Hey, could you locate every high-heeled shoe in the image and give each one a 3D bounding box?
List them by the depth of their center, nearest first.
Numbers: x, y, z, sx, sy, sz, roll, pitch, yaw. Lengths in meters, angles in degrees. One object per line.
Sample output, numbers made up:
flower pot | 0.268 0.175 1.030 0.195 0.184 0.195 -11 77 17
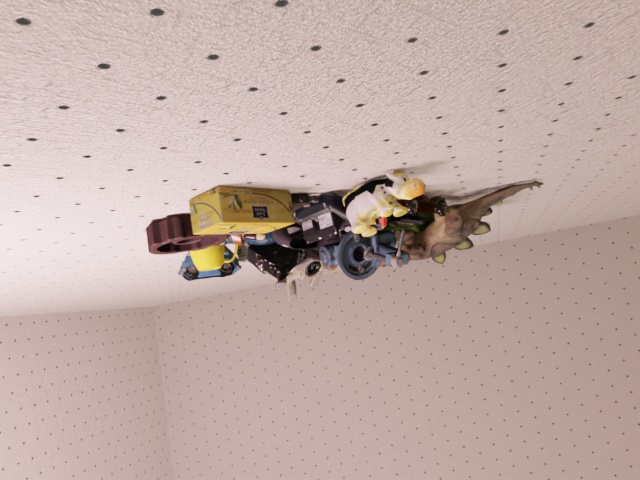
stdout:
high-heeled shoe | -0.003 -0.004 1.251 0.248 0.086 0.145 13 -163 -27

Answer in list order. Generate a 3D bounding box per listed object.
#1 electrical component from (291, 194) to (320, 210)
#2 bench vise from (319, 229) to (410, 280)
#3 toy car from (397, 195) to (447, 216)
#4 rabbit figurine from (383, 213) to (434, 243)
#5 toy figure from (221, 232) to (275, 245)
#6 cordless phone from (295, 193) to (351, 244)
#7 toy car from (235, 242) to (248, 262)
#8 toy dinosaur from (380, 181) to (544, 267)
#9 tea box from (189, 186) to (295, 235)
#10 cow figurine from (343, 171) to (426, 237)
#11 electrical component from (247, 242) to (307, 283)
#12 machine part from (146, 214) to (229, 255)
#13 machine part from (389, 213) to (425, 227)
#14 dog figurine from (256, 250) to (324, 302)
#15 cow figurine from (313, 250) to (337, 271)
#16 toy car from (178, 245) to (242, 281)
electrical component | -0.052 -0.076 1.077 0.094 0.021 0.063 -3 170 -33
bench vise | 0.127 0.027 1.215 0.223 0.128 0.241 -1 -172 -28
toy car | 0.219 -0.083 1.245 0.089 0.053 0.202 5 -175 42
rabbit figurine | 0.242 -0.039 1.503 0.159 0.121 0.170 4 148 -33
toy figure | -0.174 -0.014 1.261 0.154 0.058 0.064 -2 165 -14
cordless phone | 0.052 -0.062 1.176 0.184 0.088 0.147 -18 179 -40
toy car | -0.138 0.011 1.422 0.202 0.073 0.056 -13 172 28
toy dinosaur | 0.344 -0.038 1.392 0.471 0.105 0.198 -31 150 25
tea box | -0.141 -0.051 0.984 0.169 0.068 0.098 -3 170 -44
cow figurine | 0.120 -0.085 1.029 0.167 0.098 0.068 -35 153 29
electrical component | -0.113 0.025 1.314 0.115 0.134 0.058 -44 160 -37
machine part | -0.280 -0.014 1.135 0.179 0.056 0.179 -10 172 -2
machine part | 0.192 -0.053 1.338 0.084 0.039 0.139 -1 -176 -23
dog figurine | -0.090 0.051 1.482 0.172 0.191 0.121 -31 137 -11
cow figurine | -0.012 0.039 1.578 0.127 0.085 0.195 -1 -165 -34
toy car | -0.291 0.050 1.406 0.162 0.103 0.109 -4 171 -17
